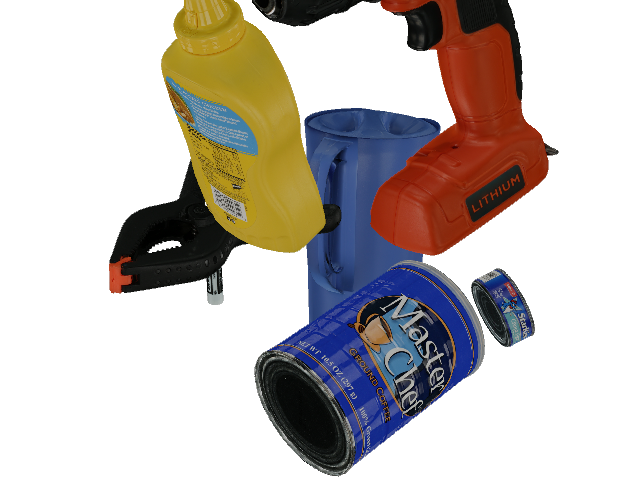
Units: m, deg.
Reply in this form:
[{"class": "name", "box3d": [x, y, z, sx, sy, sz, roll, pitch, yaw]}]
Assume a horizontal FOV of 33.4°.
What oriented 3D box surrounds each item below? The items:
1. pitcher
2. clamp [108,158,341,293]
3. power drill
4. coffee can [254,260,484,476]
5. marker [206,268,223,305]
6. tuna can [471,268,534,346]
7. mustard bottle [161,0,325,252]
[{"class": "pitcher", "box3d": [0.040, -0.005, 1.071, 0.149, 0.243, 0.145, -3, 19, -15]}, {"class": "clamp", "box3d": [-0.108, -0.017, 0.915, 0.165, 0.036, 0.209, 31, 42, 33]}, {"class": "power drill", "box3d": [0.052, -0.089, 0.520, 0.184, 0.187, 0.057, -32, 41, -28]}, {"class": "coffee can", "box3d": [0.037, 0.091, 0.786, 0.140, 0.103, 0.103, -32, 18, -31]}, {"class": "marker", "box3d": [-0.121, 0.020, 1.209, 0.020, 0.121, 0.020, 0, 33, 0]}, {"class": "tuna can", "box3d": [0.205, 0.077, 1.208, 0.033, 0.086, 0.086, -26, 4, -7]}, {"class": "mustard bottle", "box3d": [-0.054, -0.080, 0.672, 0.096, 0.191, 0.058, 32, 62, 33]}]
